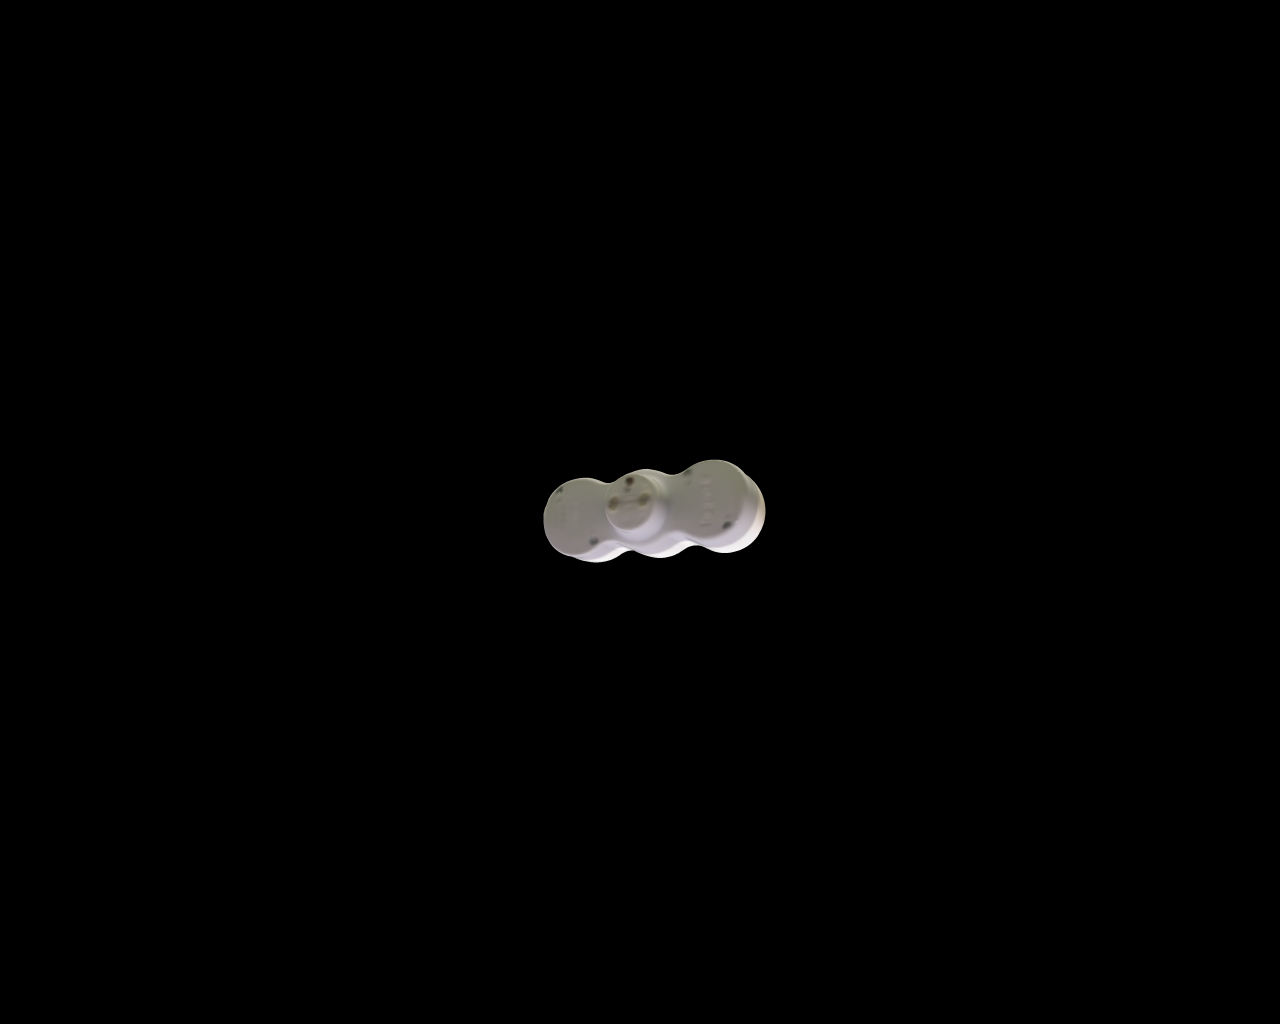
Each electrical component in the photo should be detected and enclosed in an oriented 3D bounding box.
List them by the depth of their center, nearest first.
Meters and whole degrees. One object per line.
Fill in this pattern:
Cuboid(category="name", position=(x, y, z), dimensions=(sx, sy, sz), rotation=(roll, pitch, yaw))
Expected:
Cuboid(category="electrical component", position=(0.001, -0.003, 0.650), dimensions=(0.138, 0.052, 0.073), rotation=(-6, -15, 22))
